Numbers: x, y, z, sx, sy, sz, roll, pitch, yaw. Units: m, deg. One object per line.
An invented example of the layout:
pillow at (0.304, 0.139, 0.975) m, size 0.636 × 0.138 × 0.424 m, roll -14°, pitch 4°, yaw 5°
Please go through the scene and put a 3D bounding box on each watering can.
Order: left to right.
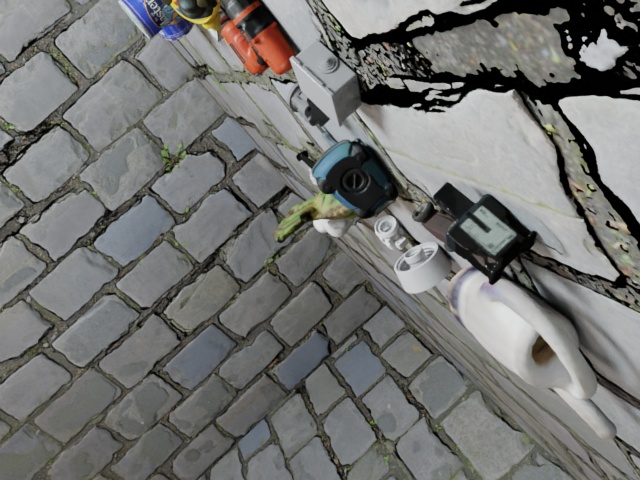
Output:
watering can at (0.310, 0.157, 0.754) m, size 0.342 × 0.104 × 0.228 m, roll 50°, pitch 178°, yaw -34°

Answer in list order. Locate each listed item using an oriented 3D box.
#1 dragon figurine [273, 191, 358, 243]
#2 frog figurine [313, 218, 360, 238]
dragon figurine at (0.004, -0.060, 1.200) m, size 0.121 × 0.243 × 0.413 m, roll 54°, pitch 178°, yaw -12°
frog figurine at (0.041, -0.065, 1.503) m, size 0.159 × 0.136 × 0.123 m, roll -2°, pitch -104°, yaw -70°
